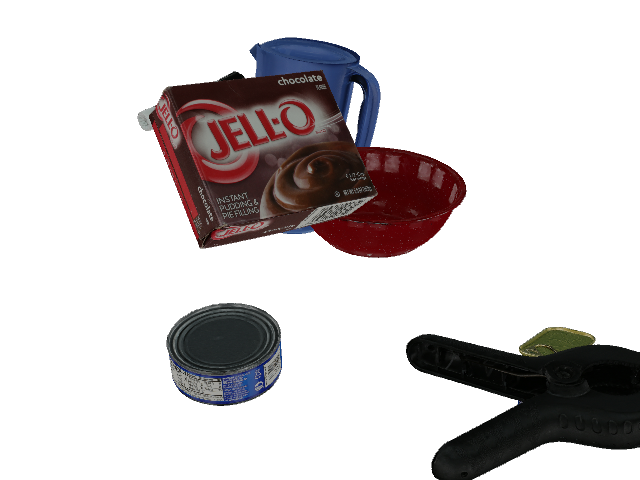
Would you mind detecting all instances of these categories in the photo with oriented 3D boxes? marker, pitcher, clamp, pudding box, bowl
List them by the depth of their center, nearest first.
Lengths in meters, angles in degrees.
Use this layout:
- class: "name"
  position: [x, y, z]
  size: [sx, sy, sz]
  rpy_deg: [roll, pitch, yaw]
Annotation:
- class: "clamp"
  position: [0.133, 0.096, 0.610]
  size: [0.171, 0.039, 0.120]
  rpy_deg: [0, 36, 7]
- class: "pudding box"
  position: [-0.034, -0.050, 0.630]
  size: [0.113, 0.090, 0.039]
  rpy_deg: [-12, -18, -36]
- class: "bowl"
  position: [0.049, -0.029, 0.966]
  size: [0.162, 0.055, 0.162]
  rpy_deg: [1, 27, -1]
- class: "marker"
  position: [-0.118, -0.133, 1.003]
  size: [0.120, 0.020, 0.020]
  rpy_deg: [-31, 19, -35]
- class: "pitcher"
  position: [-0.021, -0.133, 1.386]
  size: [0.144, 0.243, 0.149]
  rpy_deg: [0, 24, -19]

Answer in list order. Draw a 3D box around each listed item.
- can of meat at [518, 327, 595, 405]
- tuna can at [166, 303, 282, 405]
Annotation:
- class: "can of meat"
  position: [0.250, 0.148, 1.141]
  size: [0.058, 0.084, 0.101]
  rpy_deg: [12, 18, 32]
- class: "tuna can"
  position: [-0.071, 0.085, 0.805]
  size: [0.086, 0.034, 0.086]
  rpy_deg: [-2, 32, 1]
